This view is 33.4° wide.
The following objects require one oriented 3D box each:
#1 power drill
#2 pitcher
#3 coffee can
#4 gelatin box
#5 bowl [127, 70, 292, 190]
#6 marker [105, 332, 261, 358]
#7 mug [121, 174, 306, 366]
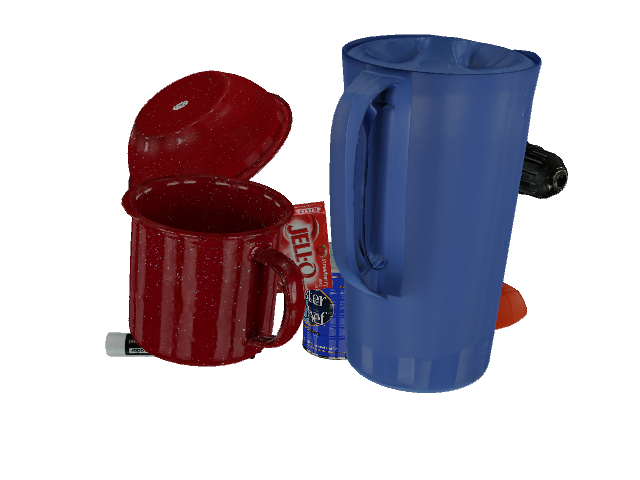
[{"bbox_3d":[0.152,-0.016,0.979,0.057,0.188,0.185,-17,28,-29],"label":"power drill"},{"bbox_3d":[0.069,-0.017,0.748,0.149,0.243,0.145,-1,21,-8],"label":"pitcher"},{"bbox_3d":[0.025,0.085,1.519,0.103,0.140,0.103,1,21,0],"label":"coffee can"},{"bbox_3d":[-0.028,0.008,1.076,0.073,0.089,0.030,-6,28,-2],"label":"gelatin box"},{"bbox_3d":[-0.108,-0.098,0.923,0.162,0.055,0.162,-19,37,15],"label":"bowl"},{"bbox_3d":[-0.106,0.082,0.833,0.121,0.020,0.020,1,0,3],"label":"marker"},{"bbox_3d":[-0.055,0.020,0.584,0.117,0.081,0.093,21,27,33],"label":"mug"}]
